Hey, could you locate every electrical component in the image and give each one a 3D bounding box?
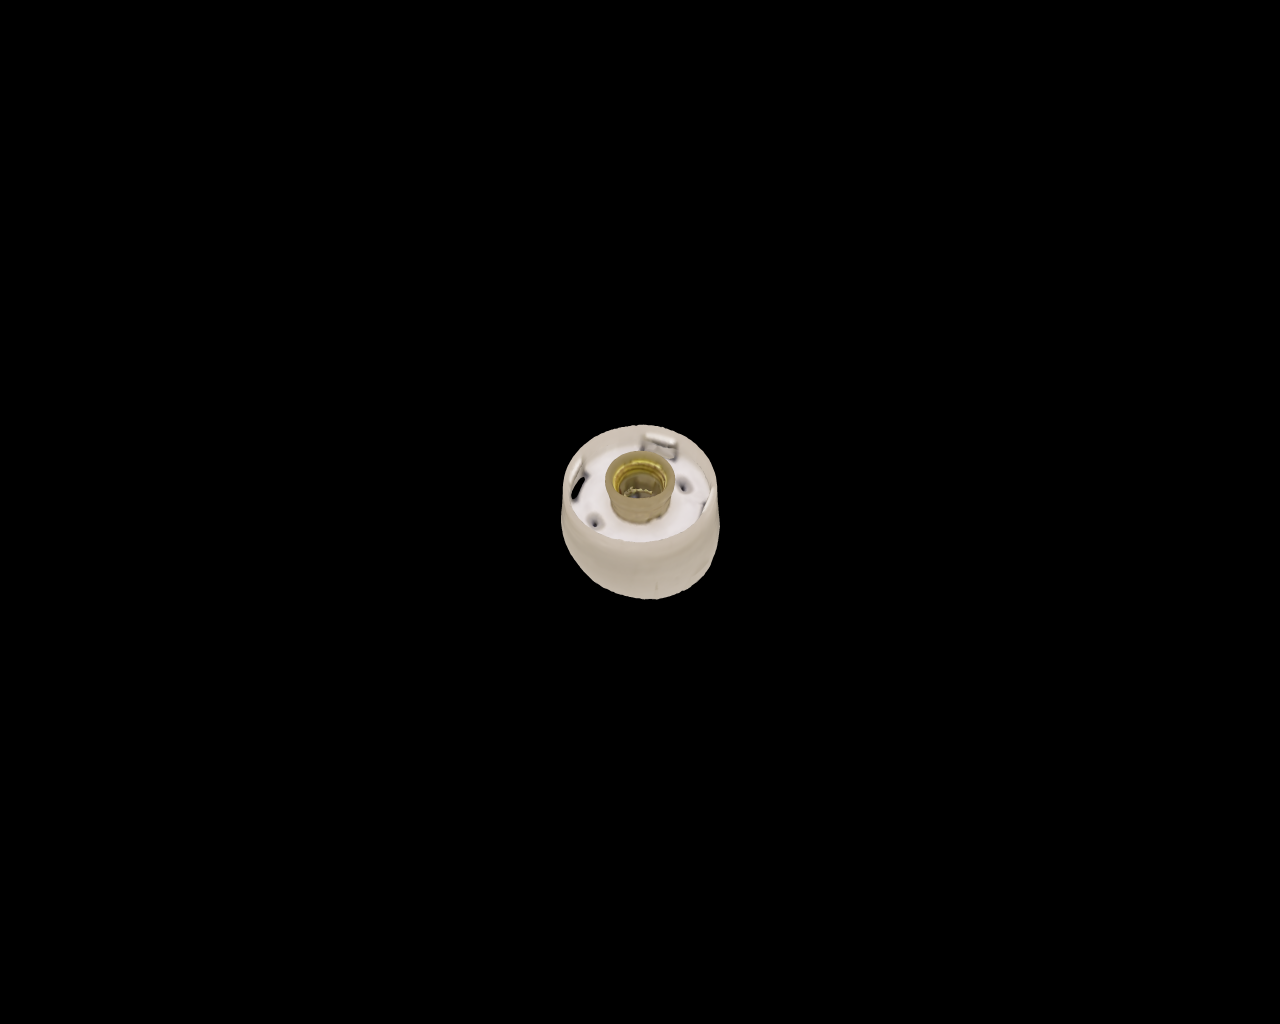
[{"bbox_3d":[0.001,-0.003,0.650,0.099,0.099,0.064,0,-36,0],"label":"electrical component"}]
